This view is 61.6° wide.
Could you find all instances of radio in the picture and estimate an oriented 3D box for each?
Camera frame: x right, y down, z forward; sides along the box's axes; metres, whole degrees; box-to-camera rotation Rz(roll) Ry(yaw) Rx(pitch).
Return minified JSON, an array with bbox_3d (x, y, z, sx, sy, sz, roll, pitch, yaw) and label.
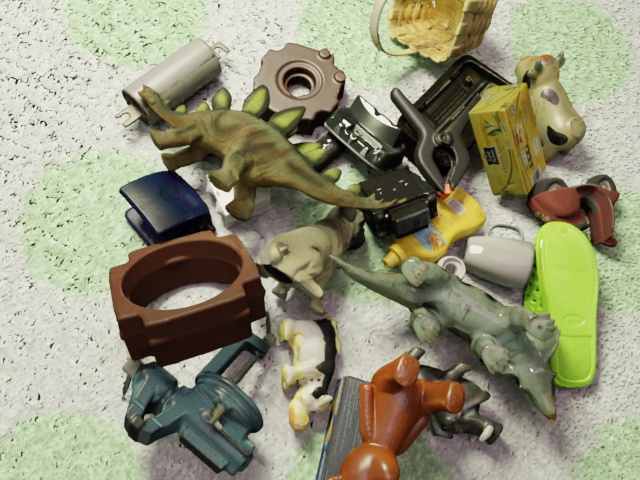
[{"bbox_3d":[0.246,-0.230,0.997,0.131,0.073,0.229,42,71,9],"label":"radio"}]

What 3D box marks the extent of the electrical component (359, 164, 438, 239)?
[{"bbox_3d":[0.128,-0.061,0.895,0.115,0.058,0.134,-24,38,-7],"label":"electrical component"}]

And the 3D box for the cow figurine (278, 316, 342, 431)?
[{"bbox_3d":[-0.012,0.201,0.820,0.098,0.068,0.167,-1,71,-13],"label":"cow figurine"}]

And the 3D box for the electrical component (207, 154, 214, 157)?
[{"bbox_3d":[-0.170,-0.191,0.952,0.119,0.047,0.075,-17,74,-12],"label":"electrical component"}]

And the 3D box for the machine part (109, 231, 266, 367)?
[{"bbox_3d":[-0.192,0.078,0.779,0.201,0.087,0.202,-16,32,-18],"label":"machine part"}]

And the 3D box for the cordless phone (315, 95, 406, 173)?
[{"bbox_3d":[0.045,-0.148,0.946,0.184,0.088,0.147,-42,71,-8],"label":"cordless phone"}]

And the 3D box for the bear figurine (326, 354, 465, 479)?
[{"bbox_3d":[0.093,0.265,0.713,0.120,0.132,0.196,33,60,-12],"label":"bear figurine"}]

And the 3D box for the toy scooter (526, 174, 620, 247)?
[{"bbox_3d":[0.462,-0.046,0.956,0.184,0.075,0.135,-6,72,-13],"label":"toy scooter"}]

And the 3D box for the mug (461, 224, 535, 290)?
[{"bbox_3d":[0.299,0.021,0.910,0.107,0.080,0.109,12,75,7],"label":"mug"}]

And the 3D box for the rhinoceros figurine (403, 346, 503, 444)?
[{"bbox_3d":[0.190,0.241,0.821,0.190,0.073,0.112,27,69,4],"label":"rhinoceros figurine"}]

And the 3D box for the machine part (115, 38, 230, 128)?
[{"bbox_3d":[-0.263,-0.283,0.960,0.079,0.079,0.243,43,72,9],"label":"machine part"}]

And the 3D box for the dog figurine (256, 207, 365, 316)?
[{"bbox_3d":[-0.005,-0.003,0.834,0.121,0.172,0.190,25,69,15],"label":"dog figurine"}]

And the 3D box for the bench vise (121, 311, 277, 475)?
[{"bbox_3d":[-0.157,0.207,0.778,0.224,0.128,0.240,30,49,15],"label":"bench vise"}]

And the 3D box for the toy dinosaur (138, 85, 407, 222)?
[{"bbox_3d":[-0.098,-0.137,0.848,0.472,0.105,0.198,34,70,13],"label":"toy dinosaur"}]

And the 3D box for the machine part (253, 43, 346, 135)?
[{"bbox_3d":[-0.039,-0.282,0.995,0.179,0.056,0.179,1,71,-4],"label":"machine part"}]

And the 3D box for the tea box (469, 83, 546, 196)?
[{"bbox_3d":[0.328,-0.171,0.931,0.098,0.068,0.169,-45,122,-33],"label":"tea box"}]

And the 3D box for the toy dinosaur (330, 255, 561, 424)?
[{"bbox_3d":[0.210,0.110,0.822,0.405,0.192,0.131,32,89,10],"label":"toy dinosaur"}]

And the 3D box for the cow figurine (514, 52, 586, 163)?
[{"bbox_3d":[0.423,-0.257,0.999,0.085,0.127,0.195,-19,76,-16],"label":"cow figurine"}]

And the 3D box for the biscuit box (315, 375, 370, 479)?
[{"bbox_3d":[0.036,0.307,0.788,0.063,0.059,0.202,16,69,-2],"label":"biscuit box"}]

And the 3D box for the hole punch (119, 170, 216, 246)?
[{"bbox_3d":[-0.251,-0.054,0.874,0.116,0.092,0.142,-39,75,-21],"label":"hole punch"}]
